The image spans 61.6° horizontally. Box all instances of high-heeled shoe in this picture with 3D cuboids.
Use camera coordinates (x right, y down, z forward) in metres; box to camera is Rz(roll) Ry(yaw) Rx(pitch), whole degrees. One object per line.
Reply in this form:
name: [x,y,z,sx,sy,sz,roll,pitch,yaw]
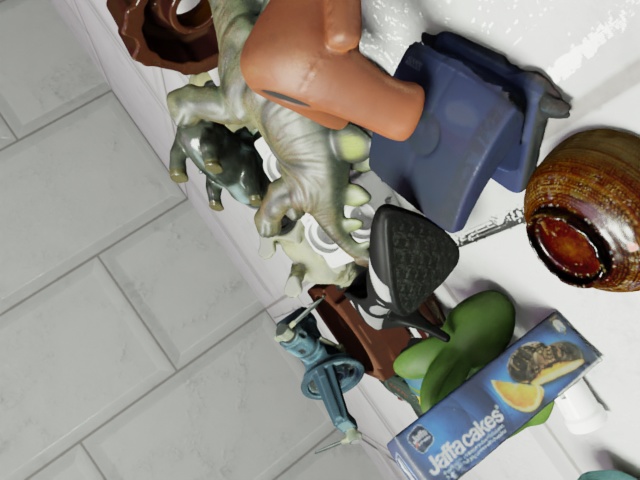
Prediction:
high-heeled shoe: [0.054,0.023,0.520,0.145,0.086,0.248,29,159,37]

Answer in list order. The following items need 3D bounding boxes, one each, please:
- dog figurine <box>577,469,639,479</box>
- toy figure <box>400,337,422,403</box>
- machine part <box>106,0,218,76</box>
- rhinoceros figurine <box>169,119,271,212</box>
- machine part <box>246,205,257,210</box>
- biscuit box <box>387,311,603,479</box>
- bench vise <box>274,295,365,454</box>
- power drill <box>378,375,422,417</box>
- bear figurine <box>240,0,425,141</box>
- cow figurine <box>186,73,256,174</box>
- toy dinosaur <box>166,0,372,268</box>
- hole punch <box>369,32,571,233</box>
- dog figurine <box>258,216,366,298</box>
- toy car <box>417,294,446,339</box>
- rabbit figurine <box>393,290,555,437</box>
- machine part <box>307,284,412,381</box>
dog figurine: [0.338,0.303,0.471,0.191,0.108,0.219,56,161,8]
toy figure: [0.175,0.214,0.830,0.180,0.082,0.089,56,-174,-34]
machine part: [-0.145,-0.267,0.598,0.056,0.179,0.179,55,166,17]
rhinoceros figurine: [-0.108,-0.095,0.673,0.190,0.073,0.112,30,-127,-55]
machine part: [-0.100,-0.093,1.024,0.079,0.079,0.243,59,166,-15]
biscuit box: [0.158,0.150,0.495,0.059,0.203,0.062,51,164,21]
bench vise: [0.010,0.236,0.937,0.223,0.129,0.241,60,-176,-47]
power drill: [0.192,0.318,1.027,0.207,0.086,0.232,65,162,-7]
bear figurine: [0.018,-0.184,0.376,0.132,0.195,0.120,16,-177,-38]
cow figurine: [-0.160,-0.187,0.857,0.086,0.127,0.194,48,156,34]
toy dinosaur: [-0.044,-0.156,0.530,0.199,0.105,0.470,-21,112,35]
hole punch: [0.099,-0.082,0.410,0.142,0.092,0.115,48,161,37]
dog figurine: [-0.004,0.001,0.830,0.190,0.121,0.172,-1,-107,-72]
toy car: [0.128,0.082,0.736,0.202,0.053,0.089,55,171,18]
rabbit figurine: [0.164,0.134,0.600,0.121,0.159,0.170,-130,28,-58]
machine part: [0.074,0.148,0.987,0.201,0.087,0.201,55,164,-3]
